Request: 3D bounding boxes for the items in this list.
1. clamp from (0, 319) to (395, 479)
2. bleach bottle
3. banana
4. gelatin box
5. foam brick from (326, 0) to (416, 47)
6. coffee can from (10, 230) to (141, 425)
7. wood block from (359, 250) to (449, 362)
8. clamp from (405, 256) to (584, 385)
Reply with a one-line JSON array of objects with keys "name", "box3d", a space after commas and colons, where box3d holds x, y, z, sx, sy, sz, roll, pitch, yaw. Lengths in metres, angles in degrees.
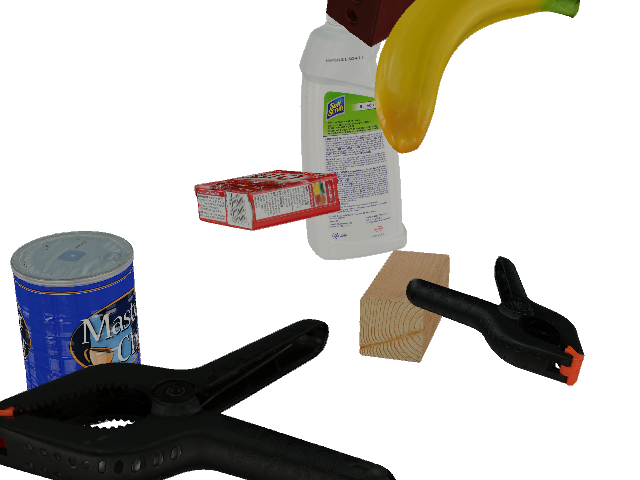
[{"name": "clamp", "box3d": [-0.074, 0.091, 0.579, 0.210, 0.036, 0.164, 0, 25, -6]}, {"name": "bleach bottle", "box3d": [0.032, -0.107, 1.018, 0.102, 0.251, 0.068, -10, 30, -15]}, {"name": "banana", "box3d": [0.079, -0.119, 0.617, 0.070, 0.037, 0.197, 31, 51, 23]}, {"name": "gelatin box", "box3d": [-0.040, -0.031, 0.771, 0.073, 0.030, 0.089, -13, 12, -29]}, {"name": "foam brick", "box3d": [0.043, -0.200, 0.824, 0.051, 0.053, 0.078, -38, -24, -28]}, {"name": "coffee can", "box3d": [-0.210, 0.075, 0.933, 0.103, 0.140, 0.103, 0, 23, 0]}, {"name": "wood block", "box3d": [0.126, 0.091, 1.556, 0.091, 0.090, 0.205, 6, 20, 15]}, {"name": "clamp", "box3d": [0.173, 0.066, 0.944, 0.120, 0.039, 0.172, -25, 44, -34]}]
